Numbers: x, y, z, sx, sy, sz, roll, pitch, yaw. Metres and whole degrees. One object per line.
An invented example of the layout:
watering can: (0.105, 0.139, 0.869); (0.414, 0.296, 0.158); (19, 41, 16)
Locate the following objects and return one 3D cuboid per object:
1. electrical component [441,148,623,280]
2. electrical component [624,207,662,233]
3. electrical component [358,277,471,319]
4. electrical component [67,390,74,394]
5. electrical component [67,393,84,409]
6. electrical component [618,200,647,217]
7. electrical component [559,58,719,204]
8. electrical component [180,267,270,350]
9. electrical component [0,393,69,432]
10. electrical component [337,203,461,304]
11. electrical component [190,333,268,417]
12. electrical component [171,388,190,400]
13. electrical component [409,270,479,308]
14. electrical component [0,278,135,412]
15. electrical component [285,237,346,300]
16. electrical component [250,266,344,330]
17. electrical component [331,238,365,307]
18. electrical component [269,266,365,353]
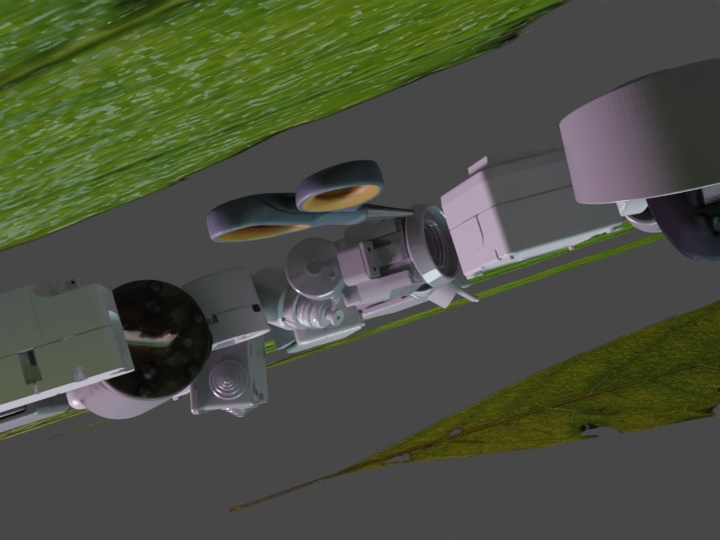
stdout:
electrical component: (0.105, -0.040, 0.638); (0.096, 0.061, 0.062); (-15, 174, -22)
electrical component: (0.247, -0.061, 0.914); (0.055, 0.055, 0.047); (-20, 170, 21)
electrical component: (0.036, 0.007, 0.948); (0.100, 0.048, 0.100); (-21, 173, 32)
electrical component: (-0.228, 0.067, 0.730); (0.055, 0.047, 0.055); (-17, 174, -2)
electrical component: (-0.192, 0.077, 0.874); (0.095, 0.059, 0.053); (-18, 174, 0)
electrical component: (0.199, -0.062, 0.782); (0.062, 0.043, 0.043); (-10, 172, -18)
electrical component: (0.151, -0.063, 0.534); (0.099, 0.064, 0.099); (-17, 174, -2)
electrical component: (-0.096, 0.028, 0.750); (0.055, 0.047, 0.055); (-17, 174, -2)
electrical component: (-0.228, 0.068, 0.664); (0.096, 0.061, 0.061); (-18, 174, 3)
electrical component: (0.030, -0.011, 0.711); (0.057, 0.058, 0.078); (-17, 175, 29)
electrical component: (-0.103, 0.066, 0.846); (0.048, 0.099, 0.099); (-5, 175, 3)
electrical component: (-0.147, 0.080, 1.063); (0.062, 0.061, 0.096); (-21, -179, 36)
electrical component: (0.058, 0.005, 0.849); (0.044, 0.079, 0.077); (-61, -178, -2)
electrical component: (-0.176, 0.040, 0.583); (0.089, 0.055, 0.050); (-17, 174, -5)
electrical component: (-0.027, 0.001, 0.733); (0.040, 0.040, 0.078); (-18, 175, 2)
electrical component: (-0.046, 0.024, 0.772); (0.078, 0.040, 0.040); (17, -164, 34)
electrical component: (0.000, 0.000, 0.779); (0.040, 0.046, 0.040); (-16, 173, -2)
electrical component: (-0.039, 0.027, 0.842); (0.061, 0.061, 0.096); (-16, 174, -13)
